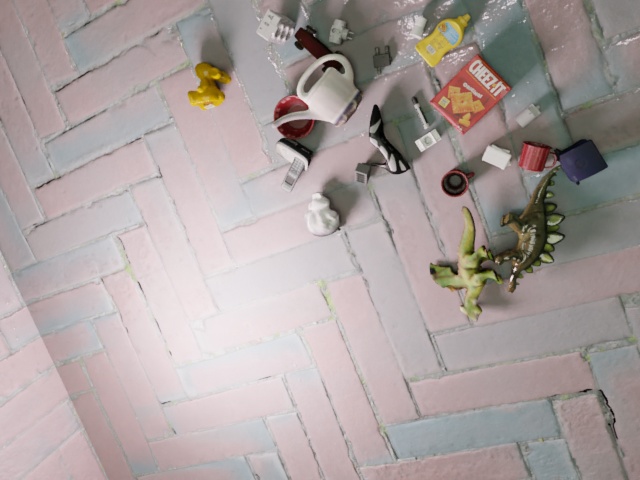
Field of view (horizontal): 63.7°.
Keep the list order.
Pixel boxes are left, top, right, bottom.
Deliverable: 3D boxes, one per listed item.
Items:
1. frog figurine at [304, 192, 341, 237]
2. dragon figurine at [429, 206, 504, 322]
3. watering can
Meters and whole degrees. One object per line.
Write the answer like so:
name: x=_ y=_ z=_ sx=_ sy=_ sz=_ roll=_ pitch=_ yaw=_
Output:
frog figurine: x=0.006 y=-0.098 z=1.939 sx=0.138 sy=0.124 sz=0.156 roll=10 pitch=119 yaw=34
dragon figurine: x=0.504 y=0.098 z=1.846 sx=0.240 sy=0.123 sz=0.409 roll=-23 pitch=93 yaw=29
watering can: x=0.006 y=-0.483 z=1.820 sx=0.223 sy=0.105 sz=0.345 roll=37 pitch=99 yaw=-9
